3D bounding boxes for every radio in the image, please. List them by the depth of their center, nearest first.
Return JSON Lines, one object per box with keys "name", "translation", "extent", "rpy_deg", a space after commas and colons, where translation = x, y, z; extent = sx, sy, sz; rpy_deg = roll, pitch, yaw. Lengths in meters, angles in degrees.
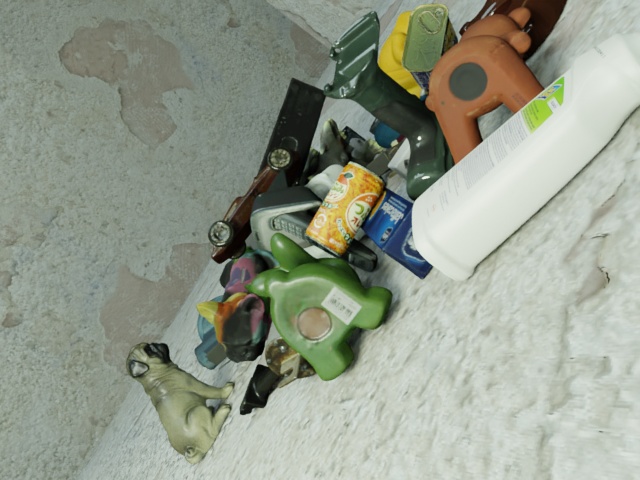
{"name": "radio", "translation": [-0.059, -0.157, 0.942], "extent": [0.131, 0.073, 0.229], "rpy_deg": [131, 155, -70]}

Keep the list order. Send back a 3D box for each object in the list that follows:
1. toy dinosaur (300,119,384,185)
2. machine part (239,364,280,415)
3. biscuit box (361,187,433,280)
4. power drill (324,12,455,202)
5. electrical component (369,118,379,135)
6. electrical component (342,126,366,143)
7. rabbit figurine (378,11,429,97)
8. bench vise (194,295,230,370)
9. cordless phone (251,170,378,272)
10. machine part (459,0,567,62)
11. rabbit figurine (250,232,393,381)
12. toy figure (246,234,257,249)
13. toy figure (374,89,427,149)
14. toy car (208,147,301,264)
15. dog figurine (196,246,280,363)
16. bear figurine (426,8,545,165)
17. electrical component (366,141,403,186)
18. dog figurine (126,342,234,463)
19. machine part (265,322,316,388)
{"name": "toy dinosaur", "translation": [0.000, -0.096, 1.045], "extent": [0.192, 0.131, 0.405], "rpy_deg": [-63, 9, -26]}
{"name": "machine part", "translation": [-0.072, 0.194, 0.775], "extent": [0.139, 0.039, 0.084], "rpy_deg": [-51, 7, 29]}
{"name": "biscuit box", "translation": [0.091, -0.020, 0.648], "extent": [0.063, 0.059, 0.203], "rpy_deg": [-55, 14, 7]}
{"name": "power drill", "translation": [0.103, -0.167, 0.641], "extent": [0.086, 0.207, 0.232], "rpy_deg": [-20, 46, 37]}
{"name": "electrical component", "translation": [0.130, -0.215, 0.989], "extent": [0.075, 0.048, 0.119], "rpy_deg": [-41, 19, 50]}
{"name": "electrical component", "translation": [0.043, -0.184, 1.197], "extent": [0.134, 0.058, 0.115], "rpy_deg": [-35, 27, 58]}
{"name": "rabbit figurine", "translation": [0.168, -0.297, 0.903], "extent": [0.162, 0.121, 0.173], "rpy_deg": [-45, 35, -5]}
{"name": "bench vise", "translation": [-0.146, 0.130, 1.015], "extent": [0.223, 0.129, 0.241], "rpy_deg": [-53, 18, 2]}
{"name": "cordless phone", "translation": [-0.002, -0.002, 0.752], "extent": [0.089, 0.184, 0.146], "rpy_deg": [-55, -13, -20]}
{"name": "machine part", "translation": [0.249, -0.287, 0.726], "extent": [0.179, 0.056, 0.179], "rpy_deg": [-51, 16, 21]}
{"name": "rabbit figurine", "translation": [-0.005, 0.068, 0.646], "extent": [0.121, 0.159, 0.170], "rpy_deg": [-64, -3, 12]}
{"name": "toy figure", "translation": [-0.085, 0.001, 1.031], "extent": [0.180, 0.082, 0.089], "rpy_deg": [6, -88, -62]}
{"name": "toy figure", "translation": [0.144, -0.191, 0.864], "extent": [0.058, 0.064, 0.154], "rpy_deg": [-21, 2, -28]}
{"name": "toy car", "translation": [-0.099, -0.053, 0.796], "extent": [0.202, 0.053, 0.089], "rpy_deg": [-52, -10, -8]}
{"name": "dog figurine", "translation": [-0.109, 0.084, 0.788], "extent": [0.219, 0.109, 0.191], "rpy_deg": [70, -167, -74]}
{"name": "bear figurine", "translation": [0.189, -0.173, 0.587], "extent": [0.120, 0.132, 0.196], "rpy_deg": [-29, 8, 35]}
{"name": "electrical component", "translation": [0.110, -0.116, 0.847], "extent": [0.078, 0.045, 0.102], "rpy_deg": [-31, -4, -41]}
{"name": "dog figurine", "translation": [-0.262, 0.274, 0.920], "extent": [0.121, 0.190, 0.172], "rpy_deg": [-54, 15, 11]}
{"name": "machine part", "translation": [-0.024, 0.102, 0.732], "extent": [0.079, 0.079, 0.243], "rpy_deg": [-49, 15, 28]}
